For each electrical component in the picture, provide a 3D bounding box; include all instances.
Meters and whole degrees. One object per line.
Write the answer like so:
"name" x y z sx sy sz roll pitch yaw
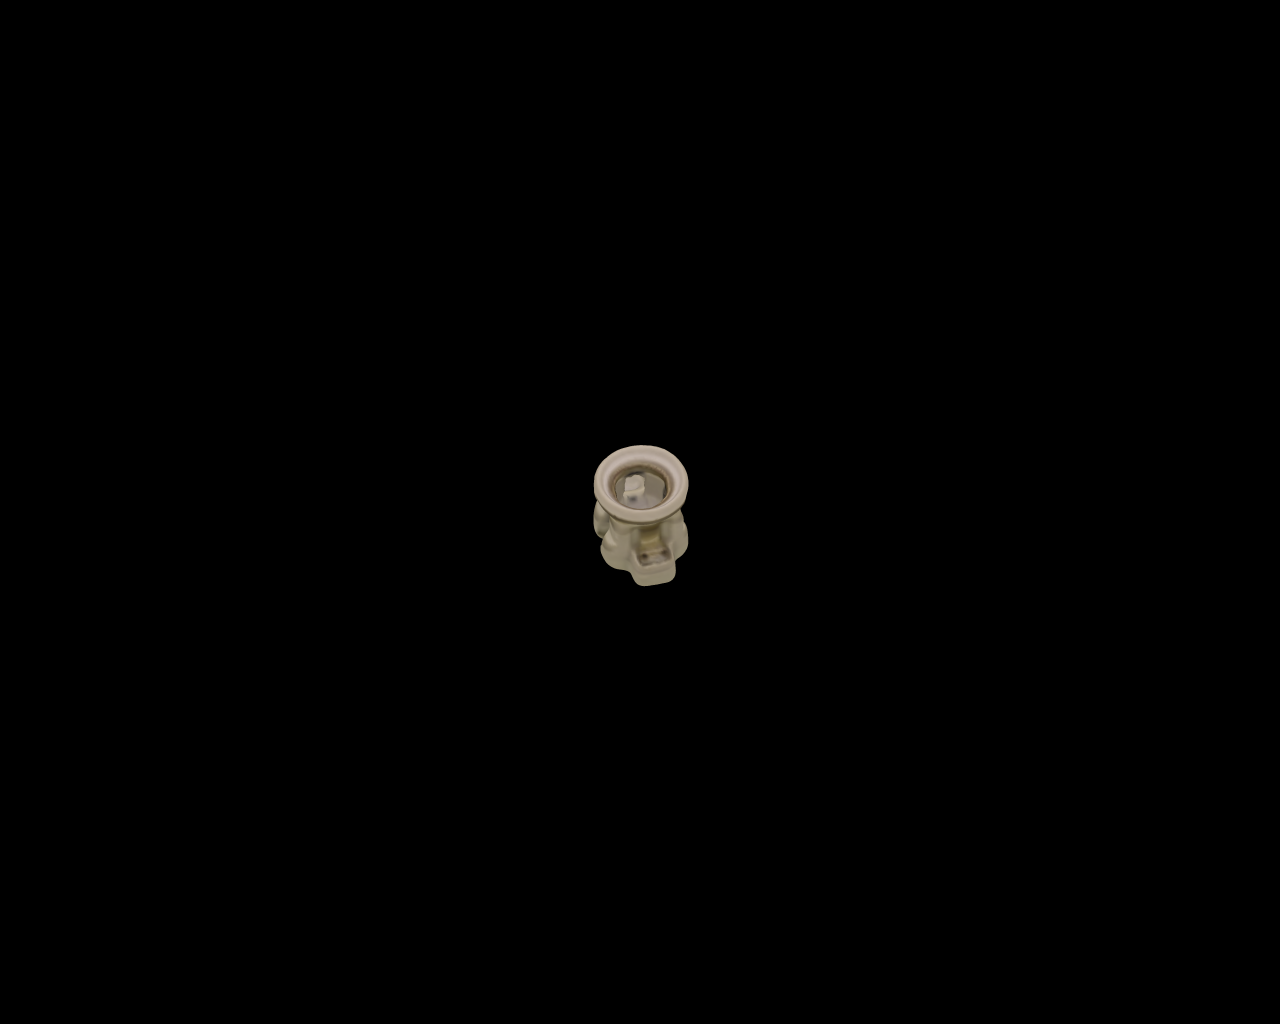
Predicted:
"electrical component" 0.001 -0.003 0.650 0.058 0.078 0.056 -11 -39 -9
